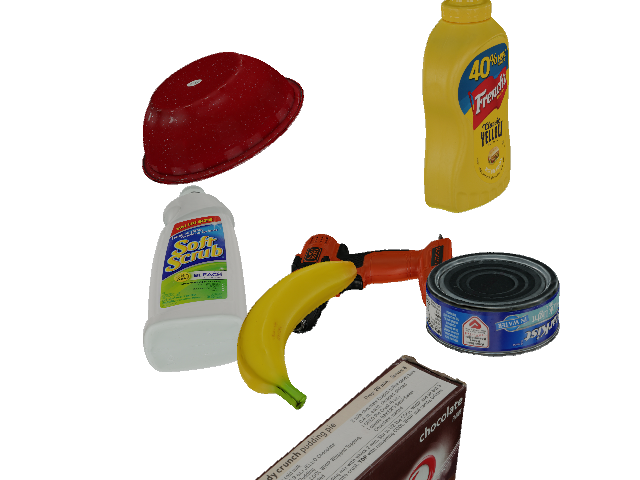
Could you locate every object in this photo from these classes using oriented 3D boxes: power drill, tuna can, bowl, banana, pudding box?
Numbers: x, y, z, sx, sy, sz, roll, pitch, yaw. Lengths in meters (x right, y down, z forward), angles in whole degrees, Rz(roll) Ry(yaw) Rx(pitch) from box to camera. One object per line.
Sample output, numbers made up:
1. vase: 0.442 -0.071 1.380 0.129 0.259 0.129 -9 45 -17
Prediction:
1. power drill: 0.055 0.047 1.208 0.188 0.057 0.184 0 29 10
2. tuna can: 0.110 0.039 0.684 0.086 0.034 0.086 -3 23 1
3. bowl: -0.099 -0.120 0.949 0.162 0.055 0.162 -20 33 13
4. banana: -0.024 0.067 0.857 0.069 0.037 0.197 22 34 2
5. pudding box: 0.016 0.115 0.458 0.039 0.090 0.113 24 41 29

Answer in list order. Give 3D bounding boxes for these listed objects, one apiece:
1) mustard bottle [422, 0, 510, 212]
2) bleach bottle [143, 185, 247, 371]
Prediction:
1. mustard bottle: 0.124 -0.126 0.901 0.058 0.192 0.096 17 33 39
2. bleach bottle: -0.133 0.025 1.099 0.102 0.068 0.251 -7 37 -6
